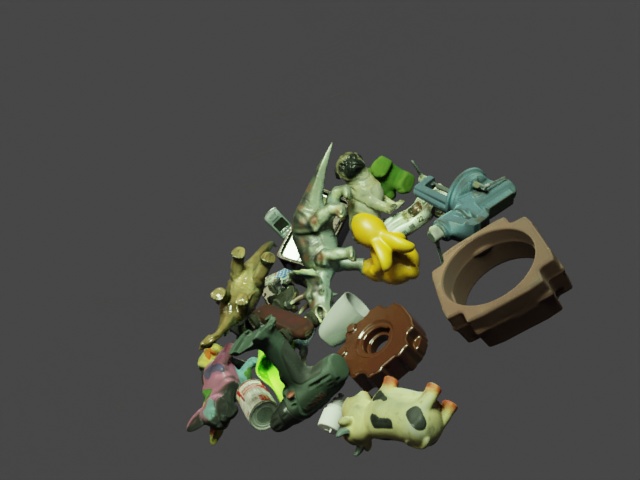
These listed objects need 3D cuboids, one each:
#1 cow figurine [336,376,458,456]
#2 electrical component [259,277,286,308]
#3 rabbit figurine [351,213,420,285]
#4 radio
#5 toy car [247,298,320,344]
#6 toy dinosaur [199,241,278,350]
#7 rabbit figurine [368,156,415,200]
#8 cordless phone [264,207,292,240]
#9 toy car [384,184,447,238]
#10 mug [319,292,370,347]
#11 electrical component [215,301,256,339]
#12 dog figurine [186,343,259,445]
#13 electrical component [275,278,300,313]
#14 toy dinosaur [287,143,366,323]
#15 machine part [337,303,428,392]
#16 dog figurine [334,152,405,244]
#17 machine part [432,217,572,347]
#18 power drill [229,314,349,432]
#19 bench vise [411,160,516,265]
[{"bbox_3d":[0.111,0.291,0.874,0.195,0.085,0.127,-8,36,49],"label":"cow figurine"},{"bbox_3d":[-0.136,0.149,1.474,0.094,0.021,0.063,-44,54,4],"label":"electrical component"},{"bbox_3d":[0.131,0.018,1.153,0.122,0.173,0.162,-39,21,0],"label":"rabbit figurine"},{"bbox_3d":[-0.003,-0.018,1.413,0.131,0.073,0.229,20,71,19],"label":"radio"},{"bbox_3d":[-0.085,0.184,1.202,0.089,0.053,0.202,-33,24,-31],"label":"toy car"},{"bbox_3d":[-0.186,0.112,1.352,0.471,0.105,0.198,-61,-8,-48],"label":"toy dinosaur"},{"bbox_3d":[0.142,-0.129,1.434,0.170,0.121,0.159,-60,23,0],"label":"rabbit figurine"},{"bbox_3d":[-0.057,-0.044,1.502,0.146,0.184,0.089,-45,21,-3],"label":"cordless phone"},{"bbox_3d":[0.221,-0.054,1.265,0.202,0.056,0.074,-37,27,12],"label":"toy car"},{"bbox_3d":[0.046,0.170,1.153,0.107,0.080,0.110,-46,19,12],"label":"mug"},{"bbox_3d":[-0.233,0.205,1.447,0.075,0.119,0.048,-29,28,23],"label":"electrical component"},{"bbox_3d":[-0.243,0.355,1.252,0.192,0.108,0.219,-15,40,43],"label":"dog figurine"},{"bbox_3d":[-0.085,0.146,1.397,0.078,0.045,0.102,-26,41,19],"label":"electrical component"},{"bbox_3d":[-0.005,-0.010,1.274,0.192,0.404,0.131,-13,-10,19],"label":"toy dinosaur"},{"bbox_3d":[0.117,0.201,1.027,0.179,0.056,0.179,-32,29,20],"label":"machine part"},{"bbox_3d":[0.089,-0.104,1.342,0.172,0.191,0.121,-48,-9,13],"label":"dog figurine"},{"bbox_3d":[0.306,0.070,0.924,0.201,0.087,0.201,-35,26,19],"label":"machine part"},{"bbox_3d":[-0.075,0.256,1.021,0.232,0.207,0.086,-38,4,29],"label":"power drill"},{"bbox_3d":[0.276,-0.076,1.125,0.223,0.128,0.241,-40,42,-11],"label":"bench vise"}]
